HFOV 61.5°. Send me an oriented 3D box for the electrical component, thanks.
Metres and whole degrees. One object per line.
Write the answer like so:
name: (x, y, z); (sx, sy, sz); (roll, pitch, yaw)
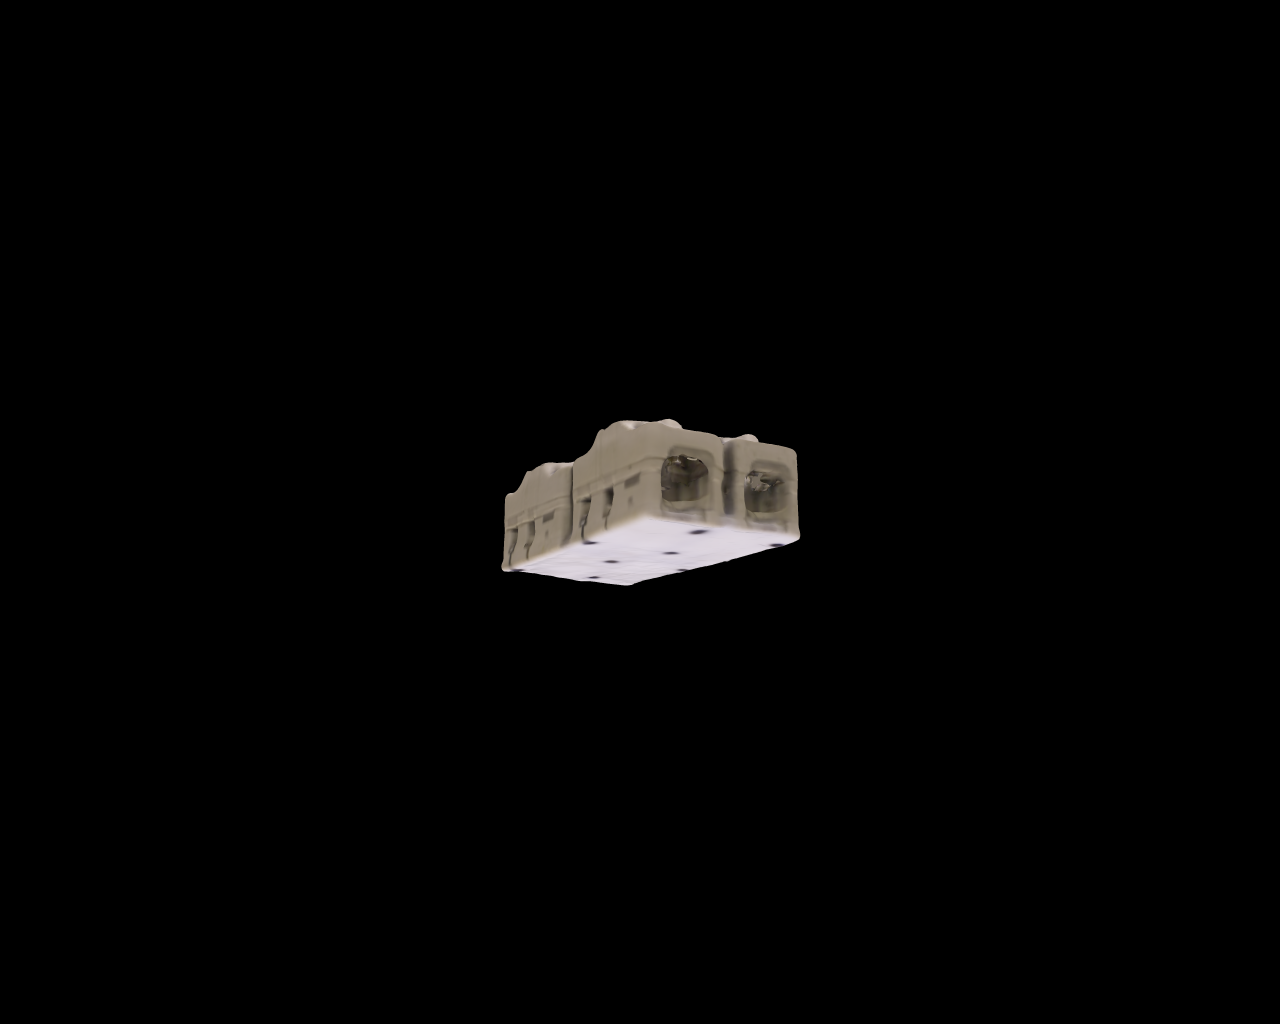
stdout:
electrical component: (0.001, -0.003, 0.650); (0.105, 0.060, 0.186); (8, -16, -31)
